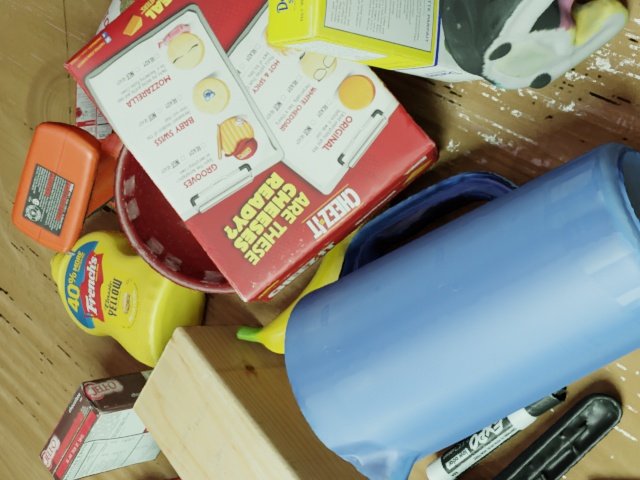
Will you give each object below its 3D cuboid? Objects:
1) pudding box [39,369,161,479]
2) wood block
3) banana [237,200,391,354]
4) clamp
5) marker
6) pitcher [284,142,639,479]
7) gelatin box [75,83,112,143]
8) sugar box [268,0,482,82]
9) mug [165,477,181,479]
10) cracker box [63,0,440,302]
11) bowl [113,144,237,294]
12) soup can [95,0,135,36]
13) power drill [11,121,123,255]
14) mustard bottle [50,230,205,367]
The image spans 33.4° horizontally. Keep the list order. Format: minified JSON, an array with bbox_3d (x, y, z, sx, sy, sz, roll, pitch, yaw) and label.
[{"bbox_3d":[-0.170,0.155,0.905,0.039,0.113,0.090,50,120,28],"label":"pudding box"},{"bbox_3d":[-0.039,0.163,0.798,0.206,0.090,0.090,47,118,34],"label":"wood block"},{"bbox_3d":[0.007,0.015,0.785,0.070,0.037,0.198,36,107,13],"label":"banana"},{"bbox_3d":[0.093,0.191,0.658,0.036,0.164,0.210,41,133,-10],"label":"clamp"},{"bbox_3d":[0.116,0.126,0.701,0.121,0.020,0.020,-45,60,33],"label":"marker"},{"bbox_3d":[0.103,0.034,0.652,0.243,0.144,0.149,-32,92,34],"label":"pitcher"},{"bbox_3d":[-0.195,-0.132,0.997,0.073,0.030,0.089,0,88,42],"label":"gelatin box"},{"bbox_3d":[0.044,-0.156,0.672,0.048,0.175,0.093,3,90,41],"label":"sugar box"},{"bbox_3d":[-0.096,0.229,0.845,0.117,0.093,0.081,142,124,-62],"label":"mug"},{"bbox_3d":[-0.046,-0.089,0.738,0.164,0.072,0.214,-40,80,7],"label":"cracker box"},{"bbox_3d":[-0.075,-0.042,0.832,0.162,0.055,0.162,1,107,5],"label":"bowl"},{"bbox_3d":[-0.145,-0.202,0.926,0.102,0.068,0.068,-54,55,28],"label":"soup can"},{"bbox_3d":[-0.166,-0.082,0.867,0.057,0.187,0.185,27,118,9],"label":"power drill"},{"bbox_3d":[-0.184,0.042,0.961,0.192,0.058,0.096,18,102,43],"label":"mustard bottle"}]
